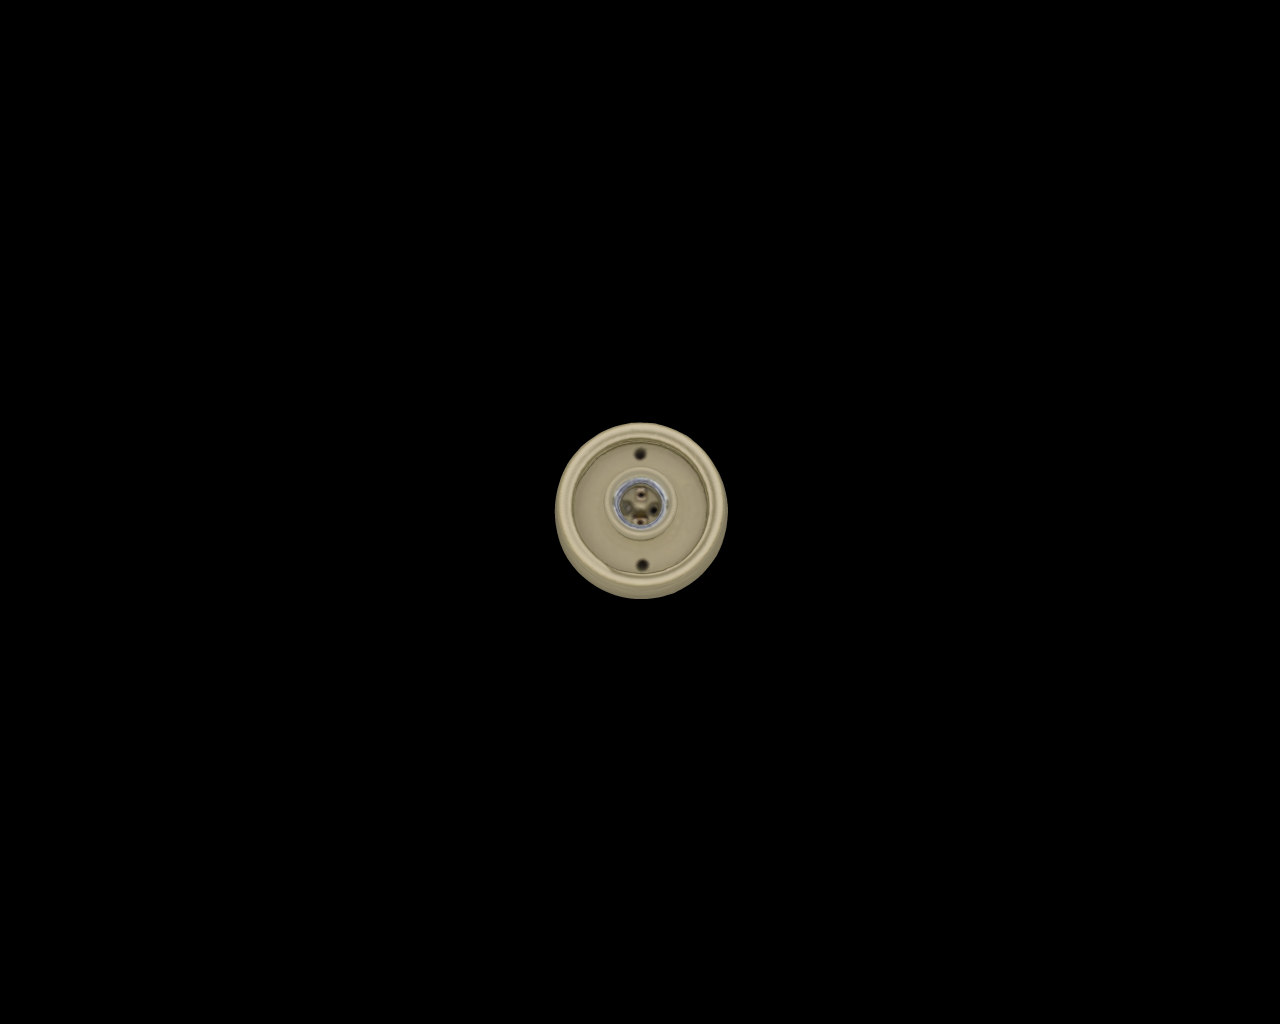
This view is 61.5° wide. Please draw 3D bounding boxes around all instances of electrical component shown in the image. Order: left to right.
[{"bbox_3d":[0.001,-0.003,0.650,0.108,0.108,0.060,0,-8,0],"label":"electrical component"}]
